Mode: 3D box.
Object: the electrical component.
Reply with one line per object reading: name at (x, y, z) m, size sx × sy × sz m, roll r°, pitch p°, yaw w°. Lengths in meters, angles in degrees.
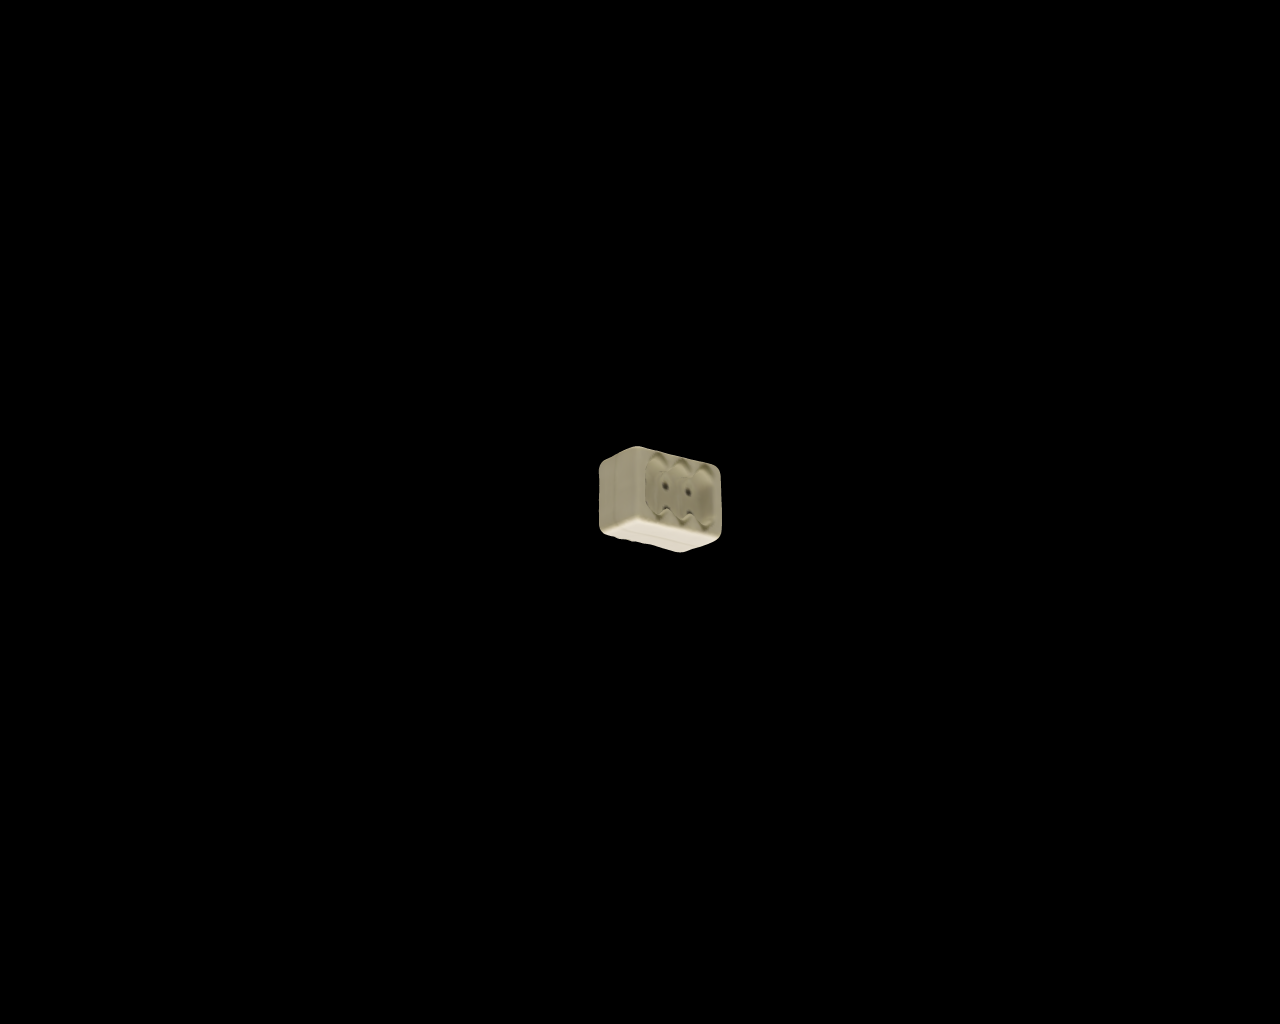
electrical component at (0.001, -0.003, 0.650) m, size 0.066 × 0.047 × 0.076 m, roll 13°, pitch -22°, yaw -36°
